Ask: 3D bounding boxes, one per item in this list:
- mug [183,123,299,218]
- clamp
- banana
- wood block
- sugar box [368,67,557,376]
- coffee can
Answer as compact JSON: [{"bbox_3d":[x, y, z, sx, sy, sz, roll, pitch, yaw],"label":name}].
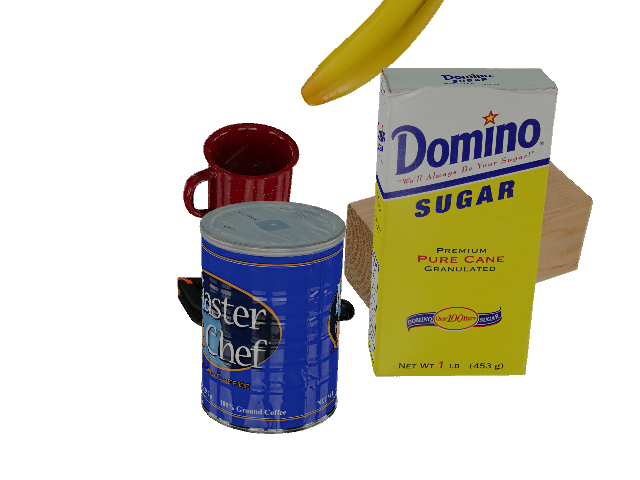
[{"bbox_3d":[-0.080,-0.054,1.050,0.117,0.081,0.093,-20,47,-28],"label":"mug"},{"bbox_3d":[-0.087,0.087,1.227,0.210,0.036,0.164,14,27,24],"label":"clamp"},{"bbox_3d":[0.056,-0.175,0.796,0.070,0.197,0.037,4,-34,45],"label":"banana"},{"bbox_3d":[0.134,-0.002,0.987,0.205,0.090,0.091,-16,42,-21],"label":"wood block"},{"bbox_3d":[0.077,-0.008,0.607,0.093,0.176,0.048,-1,26,-3],"label":"sugar box"},{"bbox_3d":[-0.036,0.053,0.771,0.103,0.140,0.103,2,19,-1],"label":"coffee can"}]
